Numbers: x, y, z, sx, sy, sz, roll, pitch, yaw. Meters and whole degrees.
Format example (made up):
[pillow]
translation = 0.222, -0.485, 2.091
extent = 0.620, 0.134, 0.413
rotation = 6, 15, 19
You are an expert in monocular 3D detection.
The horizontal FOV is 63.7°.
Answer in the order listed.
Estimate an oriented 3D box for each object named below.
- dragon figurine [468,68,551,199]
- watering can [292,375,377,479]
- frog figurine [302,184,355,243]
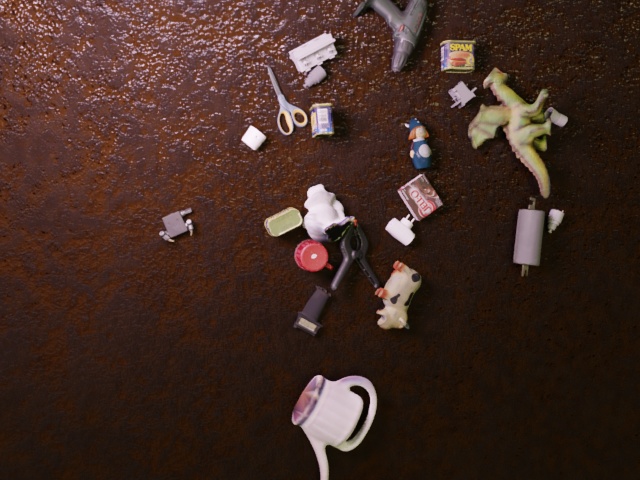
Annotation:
[dragon figurine]
translation = 0.574, -0.326, 1.568
extent = 0.242, 0.122, 0.411
rotation = -2, 89, 8
[watering can]
translation = 0.018, 0.532, 1.460
extent = 0.224, 0.104, 0.349
rotation = 31, 85, -8
[frog figurine]
translation = 0.004, -0.074, 1.469
extent = 0.139, 0.120, 0.162
rotation = -31, 61, -21
